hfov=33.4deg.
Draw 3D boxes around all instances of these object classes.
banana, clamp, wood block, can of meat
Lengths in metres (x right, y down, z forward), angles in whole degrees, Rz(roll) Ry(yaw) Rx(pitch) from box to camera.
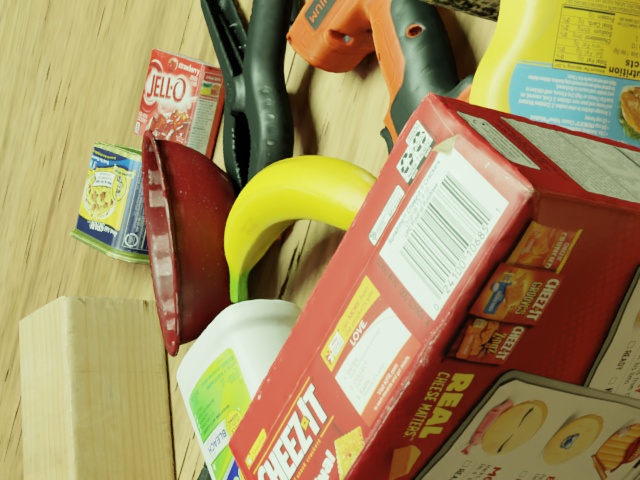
[{"bbox_3d":[-0.013,-0.015,0.635,0.198,0.037,0.069,-28,84,59],"label":"banana"},{"bbox_3d":[-0.050,-0.106,0.754,0.165,0.036,0.210,-173,81,-68],"label":"clamp"},{"bbox_3d":[-0.177,0.156,0.845,0.090,0.090,0.206,-26,65,47],"label":"wood block"},{"bbox_3d":[-0.156,-0.032,0.874,0.102,0.057,0.084,20,99,51],"label":"can of meat"}]

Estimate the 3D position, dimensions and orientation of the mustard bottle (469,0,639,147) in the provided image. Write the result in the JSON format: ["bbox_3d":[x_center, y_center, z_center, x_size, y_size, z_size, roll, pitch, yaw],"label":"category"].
[{"bbox_3d":[0.120,-0.075,0.495,0.058,0.096,0.192,-145,62,-76],"label":"mustard bottle"}]

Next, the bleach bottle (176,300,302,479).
[{"bbox_3d":[-0.014,0.167,0.660,0.103,0.067,0.251,-50,51,37],"label":"bleach bottle"}]

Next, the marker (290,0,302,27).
[{"bbox_3d":[-0.025,-0.201,0.761,0.020,0.020,0.121,-24,67,48],"label":"marker"}]

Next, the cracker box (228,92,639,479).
[{"bbox_3d":[0.094,0.044,0.415,0.164,0.213,0.072,-62,41,25],"label":"cracker box"}]

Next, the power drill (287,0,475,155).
[{"bbox_3d":[0.041,-0.072,0.630,0.185,0.057,0.188,-49,51,40],"label":"power drill"}]

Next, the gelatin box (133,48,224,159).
[{"bbox_3d":[-0.112,-0.109,0.849,0.089,0.030,0.073,28,106,50],"label":"gelatin box"}]

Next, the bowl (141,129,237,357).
[{"bbox_3d":[-0.089,0.000,0.757,0.162,0.055,0.162,173,90,-76],"label":"bowl"}]
